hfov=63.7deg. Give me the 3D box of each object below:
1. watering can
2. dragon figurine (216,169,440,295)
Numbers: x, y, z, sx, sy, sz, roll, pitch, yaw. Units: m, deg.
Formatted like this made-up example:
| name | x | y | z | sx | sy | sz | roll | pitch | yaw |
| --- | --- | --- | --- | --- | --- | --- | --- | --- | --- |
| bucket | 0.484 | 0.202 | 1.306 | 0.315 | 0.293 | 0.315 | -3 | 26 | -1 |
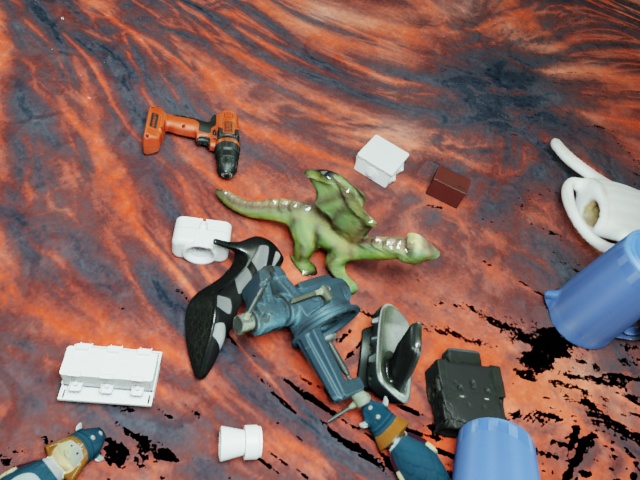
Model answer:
| name | x | y | z | sx | sy | sz | roll | pitch | yaw |
| --- | --- | --- | --- | --- | --- | --- | --- | --- | --- |
| watering can | 0.655 | -0.100 | 1.183 | 0.224 | 0.101 | 0.356 | 12 | 50 | -8 |
| dragon figurine | 0.003 | -0.044 | 0.872 | 0.411 | 0.237 | 0.125 | 27 | 55 | 3 |
